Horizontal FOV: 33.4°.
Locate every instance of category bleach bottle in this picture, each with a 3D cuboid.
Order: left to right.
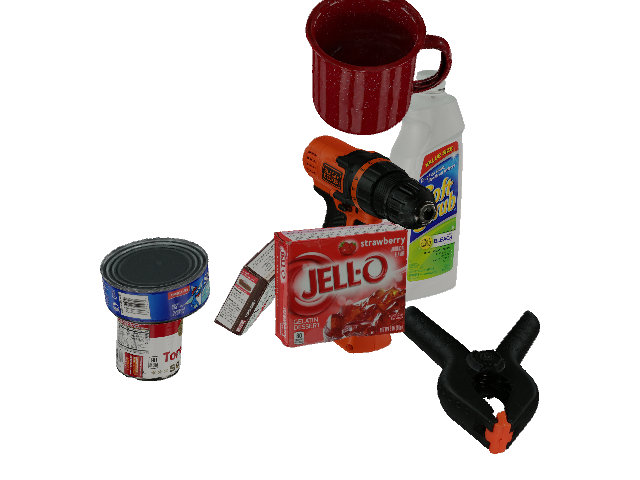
[{"bbox_3d":[0.110,-0.062,1.189,0.102,0.251,0.068,-12,25,-29],"label":"bleach bottle"}]

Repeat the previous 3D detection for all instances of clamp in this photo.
[{"bbox_3d":[0.140,0.104,0.863,0.120,0.039,0.171,-7,34,-8],"label":"clamp"}]

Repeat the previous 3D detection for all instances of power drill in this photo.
[{"bbox_3d":[0.040,0.008,1.013,0.057,0.188,0.185,-6,24,-30],"label":"power drill"}]

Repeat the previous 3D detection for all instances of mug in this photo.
[{"bbox_3d":[0.046,-0.140,0.853,0.117,0.093,0.081,-4,-37,-4],"label":"mug"}]

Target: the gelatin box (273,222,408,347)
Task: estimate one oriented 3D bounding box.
[{"bbox_3d":[0.014,0.029,0.717,0.089,0.073,0.030,-5,15,-22],"label":"gelatin box"}]

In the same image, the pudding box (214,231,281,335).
[{"bbox_3d":[-0.072,0.050,1.256,0.039,0.090,0.113,31,29,5],"label":"pudding box"}]

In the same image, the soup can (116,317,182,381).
[{"bbox_3d":[-0.174,0.084,1.089,0.068,0.102,0.068,5,20,-2],"label":"soup can"}]

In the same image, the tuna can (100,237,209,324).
[{"bbox_3d":[-0.132,0.032,0.856,0.086,0.034,0.086,-2,28,1],"label":"tuna can"}]
